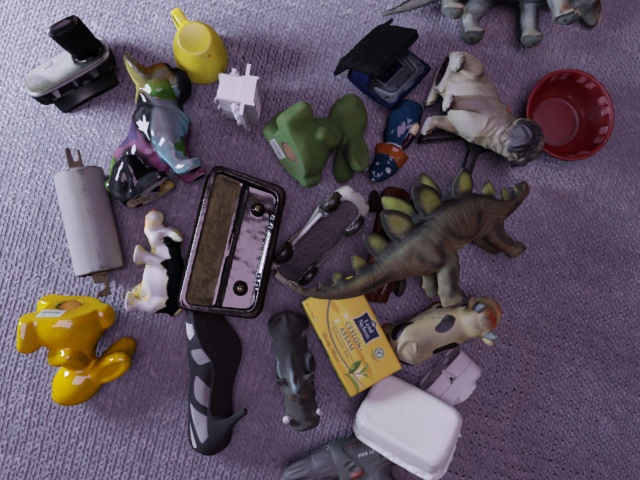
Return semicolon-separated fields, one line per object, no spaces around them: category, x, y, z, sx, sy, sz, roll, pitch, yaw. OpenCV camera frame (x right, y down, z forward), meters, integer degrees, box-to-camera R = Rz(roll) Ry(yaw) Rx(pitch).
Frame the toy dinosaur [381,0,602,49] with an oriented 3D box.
toy dinosaur;0.320;-0.447;0.929;0.405;0.131;0.192;9;75;-1

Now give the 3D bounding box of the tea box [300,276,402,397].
tea box;0.048;0.154;0.877;0.098;0.068;0.169;-29;86;-9

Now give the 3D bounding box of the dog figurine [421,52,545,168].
dog figurine;0.284;-0.222;0.898;0.190;0.121;0.172;17;77;-10

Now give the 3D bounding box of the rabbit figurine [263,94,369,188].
rabbit figurine;0.020;-0.174;0.889;0.170;0.121;0.159;-35;95;-20

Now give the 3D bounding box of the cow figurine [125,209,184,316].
cow figurine;-0.255;0.038;0.876;0.098;0.068;0.167;11;90;-10

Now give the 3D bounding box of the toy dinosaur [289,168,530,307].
toy dinosaur;0.175;0.003;0.868;0.471;0.105;0.198;-32;100;-21

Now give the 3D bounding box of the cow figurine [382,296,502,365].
cow figurine;0.207;0.145;0.886;0.195;0.127;0.085;-22;93;-3

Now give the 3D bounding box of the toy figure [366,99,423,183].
toy figure;0.130;-0.165;0.922;0.058;0.064;0.154;25;85;-18

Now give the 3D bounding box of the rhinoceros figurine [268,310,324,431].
rhinoceros figurine;-0.037;0.208;0.870;0.073;0.112;0.190;-9;81;-8

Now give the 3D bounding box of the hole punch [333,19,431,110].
hole punch;0.112;-0.297;0.915;0.142;0.116;0.092;-47;134;-3

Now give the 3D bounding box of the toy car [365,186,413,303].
toy car;0.115;0.007;0.921;0.089;0.053;0.202;12;86;-8

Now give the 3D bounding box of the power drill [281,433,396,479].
power drill;0.078;0.415;0.862;0.232;0.085;0.207;-23;55;-14

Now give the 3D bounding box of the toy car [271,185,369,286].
toy car;-0.002;-0.003;0.900;0.073;0.056;0.201;42;95;-12

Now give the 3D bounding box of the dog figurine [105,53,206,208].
dog figurine;-0.280;-0.183;0.867;0.192;0.108;0.219;-25;86;-3

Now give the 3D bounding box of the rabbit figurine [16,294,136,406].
rabbit figurine;-0.379;0.179;0.853;0.162;0.122;0.173;1;102;-15

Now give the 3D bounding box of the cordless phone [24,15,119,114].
cordless phone;-0.395;-0.272;0.817;0.147;0.184;0.088;-31;96;-6

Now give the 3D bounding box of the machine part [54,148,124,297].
machine part;-0.370;-0.029;0.864;0.079;0.079;0.243;-14;89;-6

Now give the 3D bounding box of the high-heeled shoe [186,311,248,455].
high-heeled shoe;-0.197;0.224;0.892;0.145;0.086;0.249;-38;66;31

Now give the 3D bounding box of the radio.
radio;-0.141;0.010;0.864;0.131;0.073;0.229;15;81;-18
